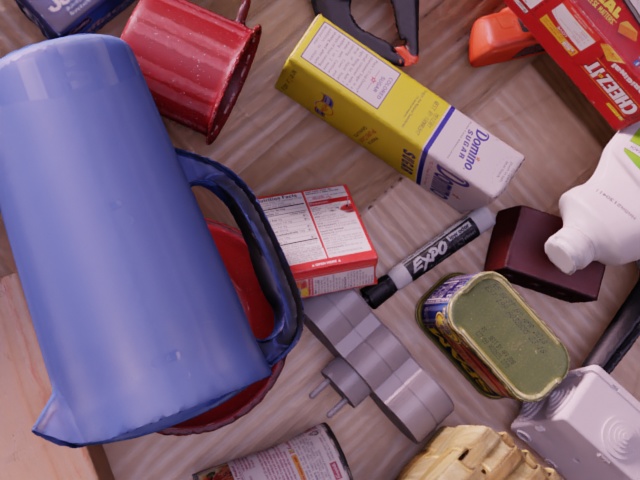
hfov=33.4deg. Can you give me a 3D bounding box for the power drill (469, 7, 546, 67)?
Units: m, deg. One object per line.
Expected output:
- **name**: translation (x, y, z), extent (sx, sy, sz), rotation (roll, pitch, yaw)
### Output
- **power drill**: translation (0.130, -0.232, 0.815), extent (0.184, 0.057, 0.187), rotation (-13, 87, -9)

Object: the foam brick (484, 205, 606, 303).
- **foam brick**: translation (0.171, 0.011, 0.803), extent (0.078, 0.053, 0.051), rotation (19, 83, -6)

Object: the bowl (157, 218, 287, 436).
- **bowl**: translation (-0.097, 0.060, 0.758), extent (0.162, 0.055, 0.162), rotation (1, 85, -8)

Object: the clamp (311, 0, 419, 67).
- **clamp**: translation (0.010, -0.196, 0.801), extent (0.120, 0.039, 0.171), rotation (-28, 95, 16)

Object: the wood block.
- **wood block**: translation (-0.202, 0.133, 0.718), extent (0.090, 0.091, 0.206), rotation (-21, 89, -9)

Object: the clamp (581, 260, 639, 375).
- **clamp**: translation (0.287, 0.021, 0.797), extent (0.165, 0.036, 0.210), rotation (3, 68, 22)

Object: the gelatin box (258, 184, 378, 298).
- **gelatin box**: translation (-0.005, 0.001, 0.766), extent (0.073, 0.030, 0.089), rotation (-10, 42, -10)

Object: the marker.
- **marker**: translation (0.080, 0.014, 0.807), extent (0.121, 0.020, 0.020), rotation (-34, 91, -10)

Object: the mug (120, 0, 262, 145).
- **mug**: translation (-0.092, -0.137, 0.756), extent (0.081, 0.093, 0.117), rotation (24, 100, -1)

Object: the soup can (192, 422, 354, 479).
- **soup can**: translation (-0.031, 0.178, 0.752), extent (0.102, 0.068, 0.068), rotation (-21, 89, -10)

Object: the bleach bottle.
- **bleach bottle**: translation (0.255, -0.063, 0.780), extent (0.250, 0.068, 0.103), rotation (-37, 53, -18)

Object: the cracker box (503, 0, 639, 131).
- **cracker box**: translation (0.238, -0.211, 0.771), extent (0.164, 0.072, 0.213), rotation (47, 70, -6)

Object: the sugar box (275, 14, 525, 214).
- **sugar box**: translation (0.054, -0.086, 0.774), extent (0.176, 0.093, 0.048), rotation (36, 82, -4)

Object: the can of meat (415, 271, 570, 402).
- **can of meat**: translation (0.126, 0.070, 0.776), extent (0.057, 0.084, 0.102), rotation (-43, 93, -9)

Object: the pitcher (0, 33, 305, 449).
- **pitcher**: translation (-0.121, -0.002, 0.673), extent (0.145, 0.149, 0.243), rotation (-22, 85, 20)
